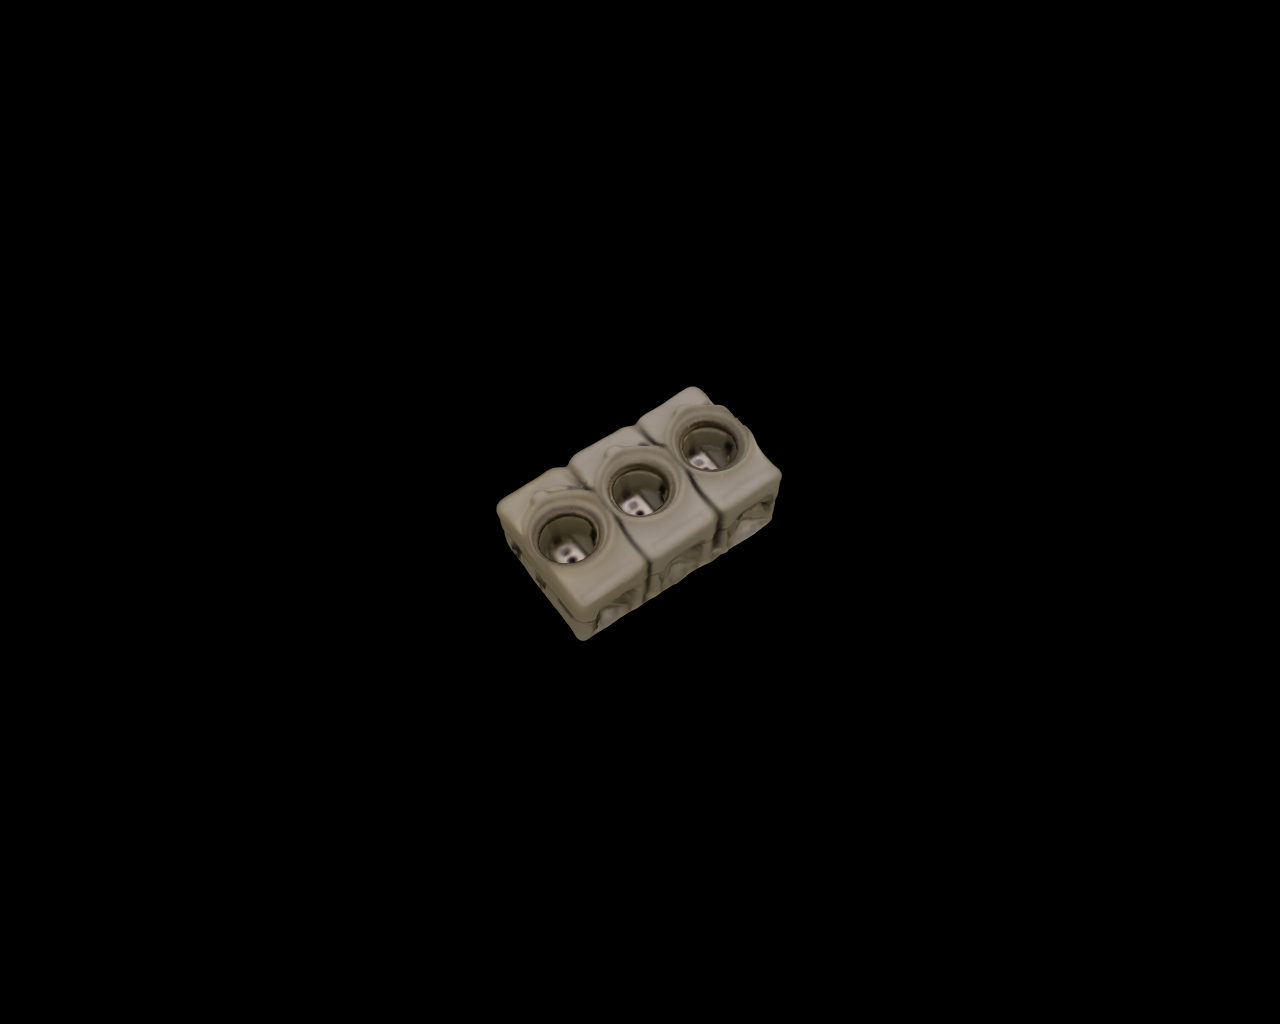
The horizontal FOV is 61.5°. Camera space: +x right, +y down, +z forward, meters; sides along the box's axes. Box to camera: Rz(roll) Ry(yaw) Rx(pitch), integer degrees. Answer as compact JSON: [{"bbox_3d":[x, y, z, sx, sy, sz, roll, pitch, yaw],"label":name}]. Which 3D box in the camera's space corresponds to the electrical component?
[{"bbox_3d":[0.001,-0.003,0.650,0.150,0.089,0.061,-32,-26,-18],"label":"electrical component"}]
